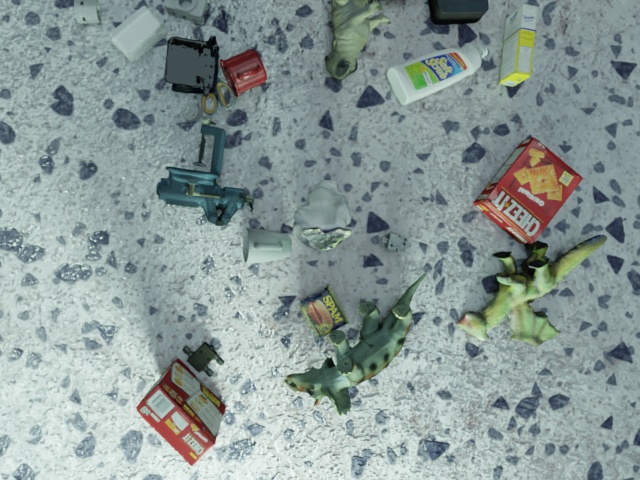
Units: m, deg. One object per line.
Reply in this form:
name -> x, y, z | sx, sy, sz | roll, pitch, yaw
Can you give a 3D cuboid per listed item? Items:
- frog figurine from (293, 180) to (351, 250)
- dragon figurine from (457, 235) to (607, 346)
frog figurine -> 0.004, -0.061, 1.219 | 0.137, 0.120, 0.163 | -8, 53, 2
dragon figurine -> 0.535, 0.142, 1.273 | 0.411, 0.124, 0.239 | -13, 107, -5
